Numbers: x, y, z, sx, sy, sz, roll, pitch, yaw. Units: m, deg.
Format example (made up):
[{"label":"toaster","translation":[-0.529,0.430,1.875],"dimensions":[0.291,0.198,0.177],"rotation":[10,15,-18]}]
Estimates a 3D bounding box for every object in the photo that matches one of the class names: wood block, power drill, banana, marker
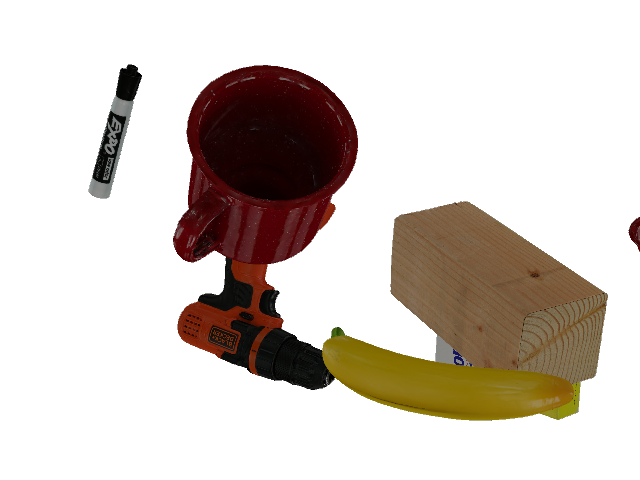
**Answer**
[{"label":"wood block","translation":[0.157,0.049,0.986],"dimensions":[0.090,0.090,0.206],"rotation":[-13,30,-25]},{"label":"power drill","translation":[-0.047,0.043,1.074],"dimensions":[0.185,0.187,0.057],"rotation":[17,1,27]},{"label":"banana","translation":[0.074,0.094,0.750],"dimensions":[0.198,0.037,0.069],"rotation":[13,35,32]},{"label":"marker","translation":[-0.175,-0.093,0.910],"dimensions":[0.020,0.121,0.020],"rotation":[17,24,-8]}]

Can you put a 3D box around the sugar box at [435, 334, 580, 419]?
[{"label":"sugar box","translation":[0.207,0.129,1.193],"dimensions":[0.048,0.093,0.177],"rotation":[-10,16,-43]}]

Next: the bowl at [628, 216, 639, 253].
[{"label":"bowl","translation":[0.405,0.016,1.117],"dimensions":[0.162,0.055,0.162],"rotation":[-3,23,1]}]

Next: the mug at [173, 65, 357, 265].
[{"label":"mug","translation":[-0.039,-0.030,0.602],"dimensions":[0.093,0.117,0.082],"rotation":[37,-29,9]}]
